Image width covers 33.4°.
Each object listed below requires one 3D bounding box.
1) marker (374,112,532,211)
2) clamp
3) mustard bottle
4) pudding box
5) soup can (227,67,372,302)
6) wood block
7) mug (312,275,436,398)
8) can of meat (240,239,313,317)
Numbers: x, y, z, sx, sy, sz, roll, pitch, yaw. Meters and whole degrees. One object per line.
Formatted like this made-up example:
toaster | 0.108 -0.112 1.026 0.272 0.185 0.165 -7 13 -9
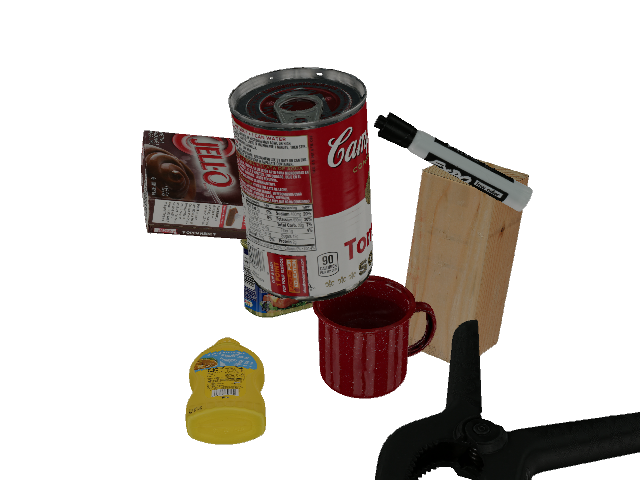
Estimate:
marker | 0.093 -0.056 0.751 0.121 0.020 0.020 28 -3 -6
clamp | 0.097 0.126 0.682 0.209 0.036 0.165 -26 39 -32
mustard bottle | -0.119 0.180 1.354 0.096 0.058 0.191 -3 27 -3
pudding box | -0.102 -0.047 0.886 0.090 0.039 0.113 3 36 -13
soup can | -0.008 -0.028 0.545 0.068 0.102 0.068 -3 31 2
wood block | 0.157 0.022 1.183 0.090 0.206 0.090 20 26 30
mug | 0.051 0.088 0.980 0.117 0.081 0.093 -11 32 -16
can of meat | -0.042 0.037 1.245 0.101 0.084 0.058 -11 20 -35
